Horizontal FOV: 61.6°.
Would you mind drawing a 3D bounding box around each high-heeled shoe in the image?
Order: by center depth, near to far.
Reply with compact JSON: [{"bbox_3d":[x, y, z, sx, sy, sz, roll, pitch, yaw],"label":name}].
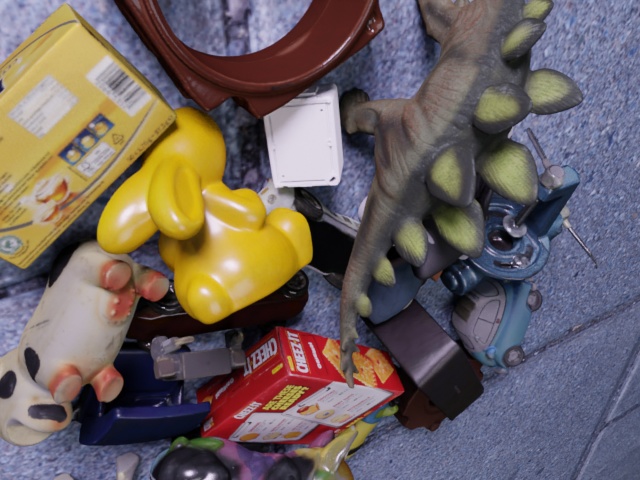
[{"bbox_3d":[0.156,-0.082,0.558,0.145,0.086,0.249,104,8,-55],"label":"high-heeled shoe"}]

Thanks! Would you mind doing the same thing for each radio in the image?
[{"bbox_3d":[0.144,0.156,0.734,0.073,0.131,0.229,-40,144,-2],"label":"radio"}]

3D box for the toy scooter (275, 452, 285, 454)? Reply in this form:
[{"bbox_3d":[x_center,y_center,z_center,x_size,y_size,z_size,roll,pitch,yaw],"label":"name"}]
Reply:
[{"bbox_3d":[-0.053,0.390,0.835,0.135,0.075,0.183,-5,128,-31],"label":"toy scooter"}]

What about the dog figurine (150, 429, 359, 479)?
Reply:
[{"bbox_3d":[-0.060,0.271,0.626,0.219,0.191,0.108,-31,175,-33],"label":"dog figurine"}]

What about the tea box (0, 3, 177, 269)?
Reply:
[{"bbox_3d":[-0.203,-0.073,0.394,0.169,0.068,0.098,-42,135,1],"label":"tea box"}]

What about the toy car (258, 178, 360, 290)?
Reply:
[{"bbox_3d":[-0.001,-0.002,0.592,0.073,0.056,0.201,-49,138,12],"label":"toy car"}]

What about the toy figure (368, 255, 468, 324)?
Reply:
[{"bbox_3d":[0.108,0.035,0.642,0.154,0.058,0.064,-40,146,-1],"label":"toy figure"}]

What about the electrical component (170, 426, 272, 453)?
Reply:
[{"bbox_3d":[-0.135,0.294,0.720,0.134,0.058,0.114,2,122,-34],"label":"electrical component"}]

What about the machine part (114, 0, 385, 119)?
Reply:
[{"bbox_3d":[-0.050,-0.207,0.387,0.201,0.087,0.200,-38,134,-6],"label":"machine part"}]

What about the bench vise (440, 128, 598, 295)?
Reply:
[{"bbox_3d":[0.262,-0.020,0.678,0.224,0.129,0.240,-17,152,-15],"label":"bench vise"}]

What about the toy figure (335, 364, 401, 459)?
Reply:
[{"bbox_3d":[0.059,0.255,0.806,0.089,0.082,0.180,24,104,-40],"label":"toy figure"}]

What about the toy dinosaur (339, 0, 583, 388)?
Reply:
[{"bbox_3d":[0.104,-0.087,0.500,0.105,0.199,0.471,11,113,-35],"label":"toy dinosaur"}]

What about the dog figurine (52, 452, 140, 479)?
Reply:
[{"bbox_3d":[-0.246,0.380,0.636,0.121,0.172,0.190,-5,118,-18],"label":"dog figurine"}]

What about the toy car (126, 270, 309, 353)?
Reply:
[{"bbox_3d":[-0.105,0.070,0.577,0.202,0.053,0.089,-4,145,-30],"label":"toy car"}]

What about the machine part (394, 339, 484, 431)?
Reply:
[{"bbox_3d":[0.197,0.245,0.908,0.179,0.056,0.179,-17,128,-23],"label":"machine part"}]

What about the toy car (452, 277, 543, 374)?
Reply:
[{"bbox_3d":[0.261,0.119,0.828,0.103,0.109,0.161,11,108,-20],"label":"toy car"}]

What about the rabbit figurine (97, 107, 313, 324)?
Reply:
[{"bbox_3d":[-0.105,-0.024,0.449,0.162,0.122,0.173,-28,104,-60],"label":"rabbit figurine"}]

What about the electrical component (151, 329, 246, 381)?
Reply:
[{"bbox_3d":[-0.122,0.117,0.549,0.102,0.078,0.045,0,79,-31],"label":"electrical component"}]

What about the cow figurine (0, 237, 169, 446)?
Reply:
[{"bbox_3d":[-0.229,0.090,0.474,0.085,0.127,0.195,24,91,-56],"label":"cow figurine"}]

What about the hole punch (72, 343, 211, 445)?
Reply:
[{"bbox_3d":[-0.192,0.183,0.581,0.142,0.092,0.115,7,121,-41],"label":"hole punch"}]
